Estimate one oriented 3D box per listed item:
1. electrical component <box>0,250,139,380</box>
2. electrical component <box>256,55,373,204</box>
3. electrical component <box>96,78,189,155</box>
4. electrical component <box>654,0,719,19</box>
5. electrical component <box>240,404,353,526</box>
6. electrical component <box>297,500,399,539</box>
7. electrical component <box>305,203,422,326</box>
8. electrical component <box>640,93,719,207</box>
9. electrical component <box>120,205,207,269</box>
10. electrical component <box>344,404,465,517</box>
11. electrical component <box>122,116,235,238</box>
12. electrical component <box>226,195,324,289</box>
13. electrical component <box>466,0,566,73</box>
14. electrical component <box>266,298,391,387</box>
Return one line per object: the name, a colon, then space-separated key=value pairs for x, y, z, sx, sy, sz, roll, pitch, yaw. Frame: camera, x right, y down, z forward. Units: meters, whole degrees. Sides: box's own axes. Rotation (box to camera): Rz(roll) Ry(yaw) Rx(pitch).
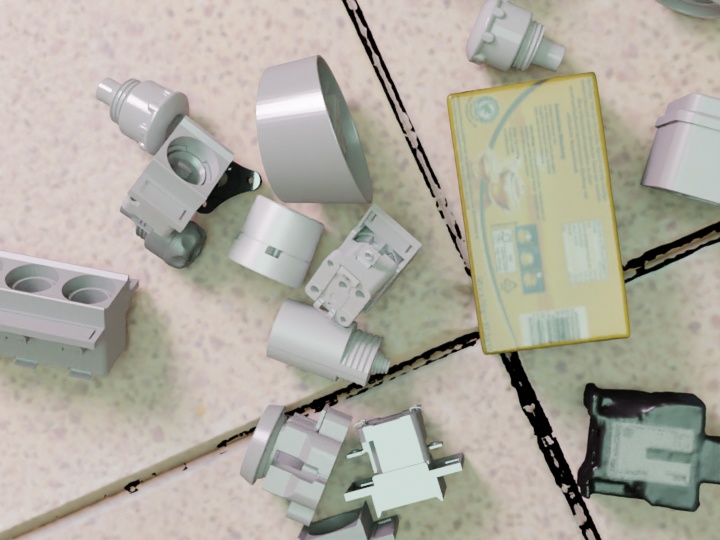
electrical component: x=-0.225 y=0.029 z=0.744 sx=0.121 sy=0.078 sz=0.063 roll=11 pitch=123 yaw=7
electrical component: x=-0.028 y=-0.089 z=0.701 sx=0.064 sy=0.099 sz=0.099 roll=-5 pitch=92 yaw=14
electrical component: x=-0.153 y=-0.112 z=0.743 sx=0.062 sy=0.048 sz=0.048 roll=29 pitch=96 yaw=12
electrical component: x=0.219 y=-0.196 z=0.685 sx=0.078 sy=0.058 sz=0.057 roll=21 pitch=92 yaw=6
electrical component: x=-0.046 y=0.126 z=0.732 sx=0.057 sy=0.058 sz=0.078 roll=22 pitch=95 yaw=3
electrical component: x=-0.009 y=0.200 z=0.738 sx=0.081 sy=0.042 sz=0.063 roll=-18 pitch=92 yaw=8
electrical component: x=0.000 y=0.000 z=0.711 sx=0.042 sy=0.064 sz=0.081 roll=42 pitch=137 yaw=6
electrical component: x=0.222 y=-0.069 z=0.662 sx=0.078 sy=0.113 sz=0.057 roll=16 pitch=97 yaw=6
electrical component: x=-0.140 y=-0.029 z=0.749 sx=0.061 sy=0.035 sz=0.035 roll=33 pitch=96 yaw=7
electrical component: x=0.027 y=0.128 z=0.730 sx=0.081 sy=0.042 sz=0.063 roll=-16 pitch=89 yaw=7
electrical component: x=-0.122 y=-0.058 z=0.709 sx=0.042 sy=0.081 sz=0.064 roll=37 pitch=136 yaw=-12
electrical component: x=-0.056 y=-0.020 z=0.729 sx=0.055 sy=0.055 sz=0.047 roll=25 pitch=92 yaw=6
electrical component: x=0.104 y=-0.150 z=0.709 sx=0.062 sy=0.048 sz=0.048 roll=23 pitch=95 yaw=-1
electrical component: x=-0.018 y=0.052 z=0.732 sx=0.081 sy=0.043 sz=0.043 roll=19 pitch=95 yaw=6
